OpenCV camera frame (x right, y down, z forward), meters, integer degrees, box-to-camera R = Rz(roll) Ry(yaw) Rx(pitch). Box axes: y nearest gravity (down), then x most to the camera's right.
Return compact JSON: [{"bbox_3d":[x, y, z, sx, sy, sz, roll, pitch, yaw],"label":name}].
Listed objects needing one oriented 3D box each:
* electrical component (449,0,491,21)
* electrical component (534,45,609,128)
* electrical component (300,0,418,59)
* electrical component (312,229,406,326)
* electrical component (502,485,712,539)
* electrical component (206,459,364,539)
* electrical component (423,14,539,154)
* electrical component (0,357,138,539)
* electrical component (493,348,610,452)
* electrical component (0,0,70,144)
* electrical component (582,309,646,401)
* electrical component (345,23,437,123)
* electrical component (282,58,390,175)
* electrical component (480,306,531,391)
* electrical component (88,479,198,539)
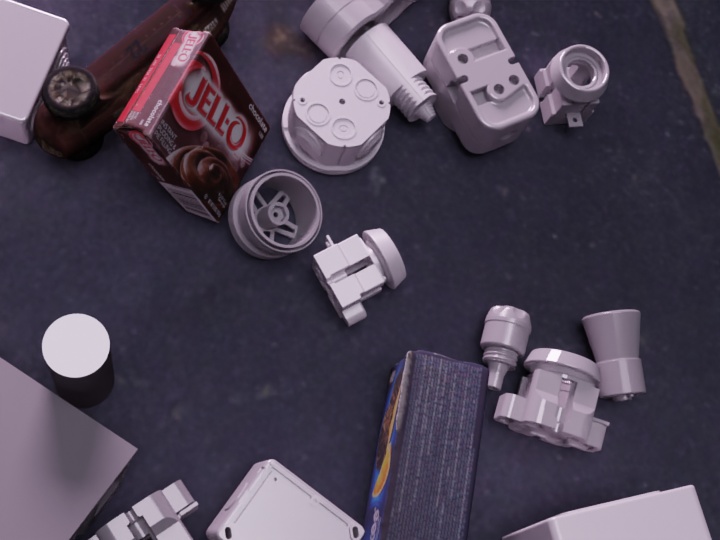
[{"bbox_3d":[0.091,-0.233,0.891,0.035,0.035,0.061,6,69,-9],"label":"electrical component"},{"bbox_3d":[0.171,-0.150,0.868,0.048,0.055,0.066,-5,74,-13],"label":"electrical component"},{"bbox_3d":[0.002,-0.235,0.864,0.138,0.052,0.073,-42,84,-20],"label":"electrical component"},{"bbox_3d":[0.000,0.000,0.792,0.055,0.048,0.066,-28,79,-10],"label":"electrical component"},{"bbox_3d":[0.166,0.190,0.728,0.109,0.108,0.056,-9,72,-14],"label":"electrical component"},{"bbox_3d":[-0.047,0.179,0.719,0.096,0.061,0.061,38,69,-5],"label":"electrical component"},{"bbox_3d":[0.093,-0.144,0.848,0.054,0.059,0.095,-23,78,-17],"label":"electrical component"},{"bbox_3d":[-0.253,0.113,0.680,0.186,0.060,0.105,33,50,1],"label":"electrical component"},{"bbox_3d":[0.143,0.093,0.783,0.078,0.058,0.057,19,73,-4],"label":"electrical component"},{"bbox_3d":[-0.268,-0.148,0.785,0.100,0.048,0.099,18,70,-5],"label":"electrical component"},{"bbox_3d":[0.194,0.066,0.811,0.044,0.044,0.065,-3,78,-12],"label":"electrical component"},{"bbox_3d":[0.030,-0.149,0.847,0.043,0.043,0.081,-37,82,-19],"label":"electrical component"},{"bbox_3d":[-0.018,-0.118,0.823,0.080,0.051,0.080,3,72,-10],"label":"electrical component"},{"bbox_3d":[0.106,0.059,0.798,0.035,0.035,0.061,18,72,-5],"label":"electrical component"},{"bbox_3d":[-0.134,0.183,0.699,0.078,0.058,0.057,-32,78,-18],"label":"electrical component"}]
